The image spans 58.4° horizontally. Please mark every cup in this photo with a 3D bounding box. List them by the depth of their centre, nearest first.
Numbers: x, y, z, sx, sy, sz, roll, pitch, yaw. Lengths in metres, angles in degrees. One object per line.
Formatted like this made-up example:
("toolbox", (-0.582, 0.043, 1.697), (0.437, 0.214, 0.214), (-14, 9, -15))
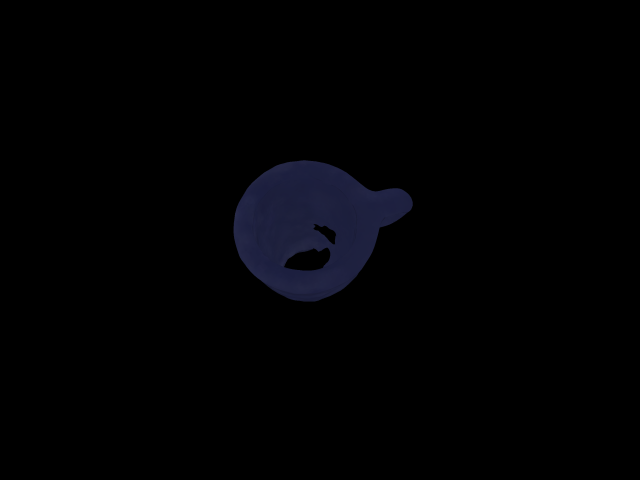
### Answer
("cup", (0.004, 0.001, 0.400), (0.118, 0.095, 0.091), (-17, 68, -7))
